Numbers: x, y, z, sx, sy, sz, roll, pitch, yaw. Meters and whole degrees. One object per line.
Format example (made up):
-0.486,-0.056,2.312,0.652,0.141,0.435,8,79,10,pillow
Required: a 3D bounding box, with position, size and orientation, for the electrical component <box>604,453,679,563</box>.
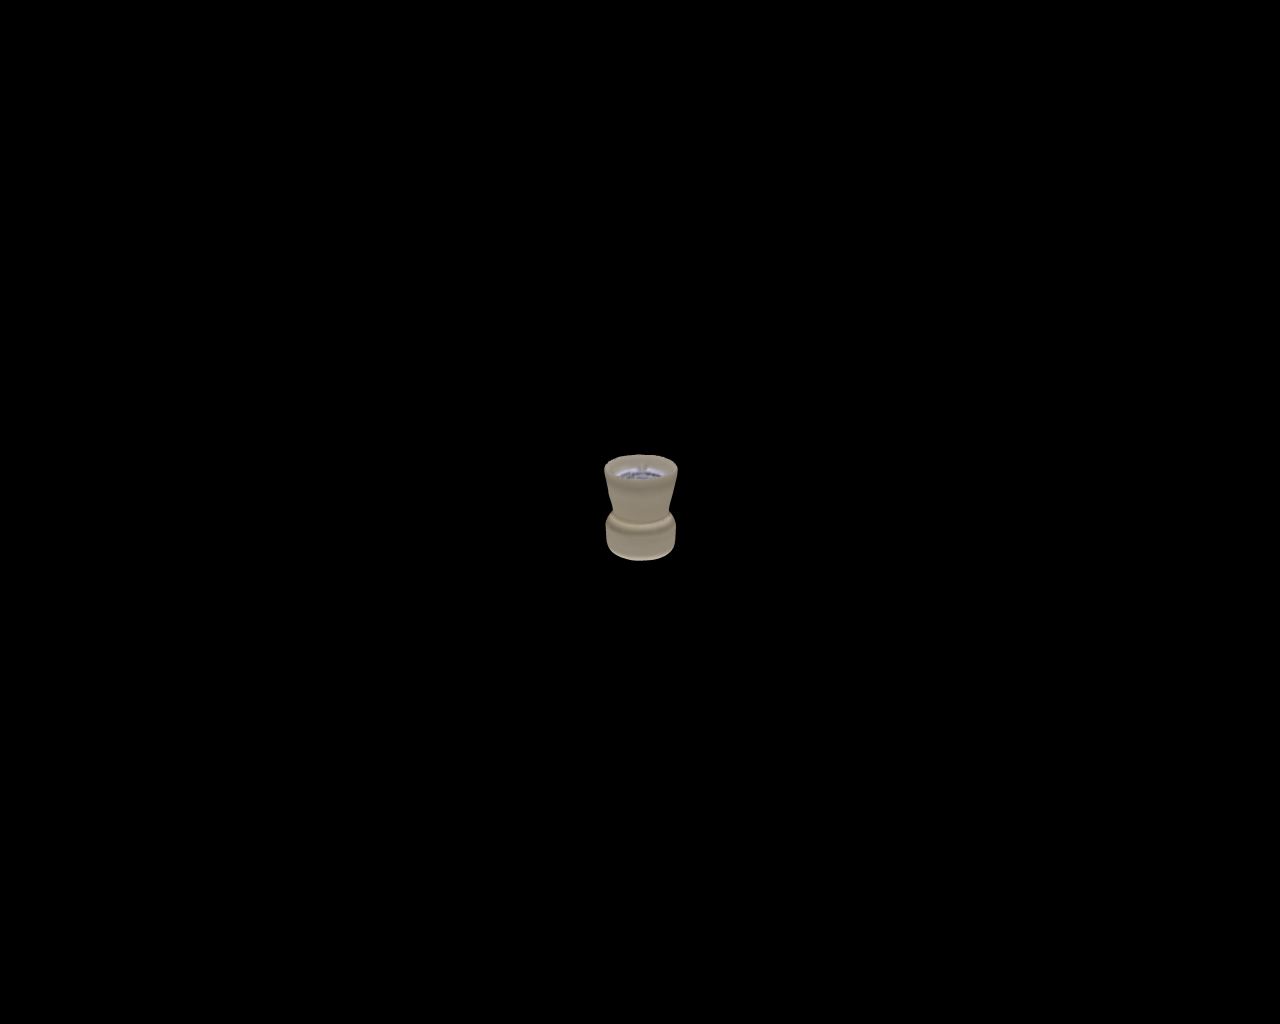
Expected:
0.001,-0.003,0.650,0.045,0.055,0.045,0,24,0,electrical component
